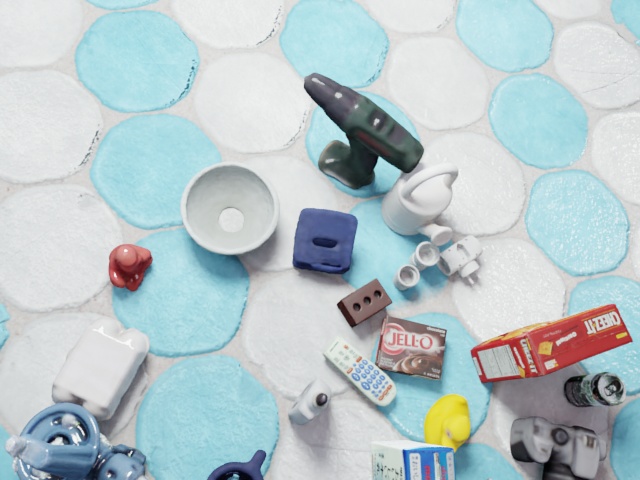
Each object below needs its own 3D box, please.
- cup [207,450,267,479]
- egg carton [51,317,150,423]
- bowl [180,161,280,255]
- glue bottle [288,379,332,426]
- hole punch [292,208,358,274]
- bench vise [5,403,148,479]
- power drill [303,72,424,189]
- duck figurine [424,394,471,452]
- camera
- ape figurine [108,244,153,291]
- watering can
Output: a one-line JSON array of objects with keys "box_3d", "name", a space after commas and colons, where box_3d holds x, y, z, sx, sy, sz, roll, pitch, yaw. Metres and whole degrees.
[{"box_3d": [-0.121, 0.367, 0.861, 0.091, 0.095, 0.118, 34, 71, 2], "name": "cup"}, {"box_3d": [-0.339, 0.198, 0.888, 0.107, 0.069, 0.150, 25, 71, -1], "name": "egg carton"}, {"box_3d": [-0.154, -0.045, 0.991, 0.167, 0.074, 0.167, 3, 73, -9], "name": "bowl"}, {"box_3d": [-0.009, 0.247, 0.875, 0.037, 0.173, 0.078, 39, 71, 4], "name": "glue bottle"}, {"box_3d": [0.009, 0.004, 0.996, 0.109, 0.091, 0.101, 8, 72, -7], "name": "hole punch"}, {"box_3d": [-0.325, 0.290, 0.783, 0.207, 0.219, 0.121, 9, 72, -6], "name": "bench vise"}, {"box_3d": [0.060, -0.175, 0.997, 0.229, 0.208, 0.076, 29, 71, 0], "name": "power drill"}, {"box_3d": [0.220, 0.305, 0.943, 0.077, 0.086, 0.105, 28, 71, 0], "name": "duck figurine"}, {"box_3d": [0.396, 0.374, 0.944, 0.143, 0.100, 0.137, 16, 71, -4], "name": "camera"}, {"box_3d": [-0.312, 0.035, 0.931, 0.078, 0.092, 0.076, -27, 79, -16], "name": "ape figurine"}, {"box_3d": [0.183, -0.076, 0.995, 0.101, 0.194, 0.173, -35, 82, -17], "name": "watering can"}]
